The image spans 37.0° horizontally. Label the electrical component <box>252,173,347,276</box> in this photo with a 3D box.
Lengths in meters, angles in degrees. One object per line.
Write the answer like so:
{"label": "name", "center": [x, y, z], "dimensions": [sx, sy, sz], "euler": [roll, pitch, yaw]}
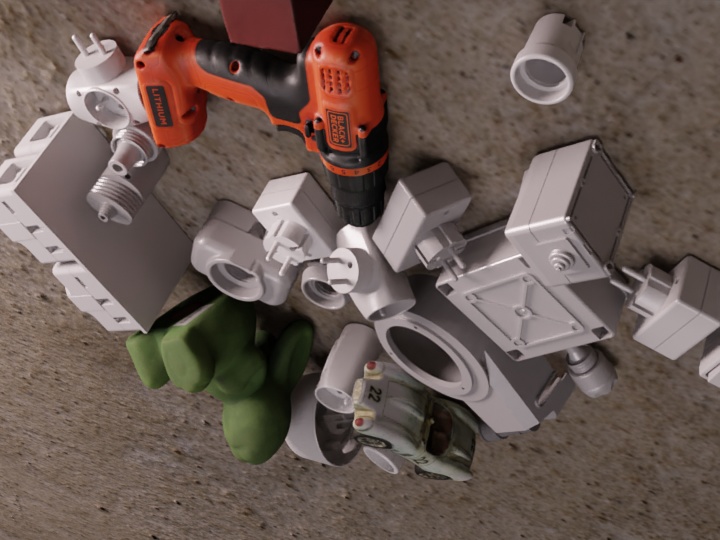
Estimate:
{"label": "electrical component", "center": [-0.057, -0.030, 0.903], "dimensions": [0.047, 0.076, 0.065], "euler": [-8, 134, 39]}

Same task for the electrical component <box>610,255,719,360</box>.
{"label": "electrical component", "center": [0.228, 0.021, 0.816], "dimensions": [0.077, 0.047, 0.065], "euler": [28, 146, -3]}

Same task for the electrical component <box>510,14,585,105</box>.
{"label": "electrical component", "center": [0.121, -0.134, 0.680], "dimensions": [0.040, 0.046, 0.040], "euler": [17, 145, 12]}

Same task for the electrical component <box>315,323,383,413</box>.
{"label": "electrical component", "center": [-0.013, 0.104, 1.052], "dimensions": [0.044, 0.077, 0.079], "euler": [23, 146, 3]}

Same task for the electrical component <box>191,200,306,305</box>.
{"label": "electrical component", "center": [-0.101, -0.012, 0.970], "dimensions": [0.095, 0.059, 0.053], "euler": [25, 146, 1]}

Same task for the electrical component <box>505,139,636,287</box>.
{"label": "electrical component", "center": [0.143, -0.034, 0.754], "dimensions": [0.061, 0.096, 0.061], "euler": [-13, 130, 43]}

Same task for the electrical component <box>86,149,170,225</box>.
{"label": "electrical component", "center": [-0.203, -0.074, 0.934], "dimensions": [0.043, 0.081, 0.043], "euler": [17, 145, 12]}

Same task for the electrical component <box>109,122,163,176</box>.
{"label": "electrical component", "center": [-0.188, -0.106, 0.898], "dimensions": [0.048, 0.062, 0.048], "euler": [17, 145, 12]}

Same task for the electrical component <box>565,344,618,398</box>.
{"label": "electrical component", "center": [0.195, 0.080, 0.928], "dimensions": [0.035, 0.035, 0.061], "euler": [-14, 127, 43]}

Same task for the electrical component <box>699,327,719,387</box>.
{"label": "electrical component", "center": [0.306, 0.055, 0.800], "dimensions": [0.062, 0.061, 0.096], "euler": [27, 146, -1]}

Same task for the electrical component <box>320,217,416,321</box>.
{"label": "electrical component", "center": [0.000, 0.000, 0.878], "dimensions": [0.079, 0.077, 0.044], "euler": [-3, 156, -44]}

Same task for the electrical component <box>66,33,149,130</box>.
{"label": "electrical component", "center": [-0.201, -0.155, 0.857], "dimensions": [0.077, 0.044, 0.079], "euler": [2, 139, 30]}

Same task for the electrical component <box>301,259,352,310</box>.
{"label": "electrical component", "center": [-0.022, 0.001, 0.940], "dimensions": [0.066, 0.055, 0.048], "euler": [7, 141, 26]}

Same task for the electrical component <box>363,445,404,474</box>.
{"label": "electrical component", "center": [0.040, 0.173, 1.120], "dimensions": [0.044, 0.065, 0.044], "euler": [33, 158, 16]}

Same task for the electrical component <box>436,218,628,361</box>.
{"label": "electrical component", "center": [0.137, 0.013, 0.855], "dimensions": [0.109, 0.056, 0.109], "euler": [42, 142, -22]}

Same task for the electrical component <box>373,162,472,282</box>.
{"label": "electrical component", "center": [0.057, -0.026, 0.834], "dimensions": [0.075, 0.047, 0.083], "euler": [56, 151, 20]}

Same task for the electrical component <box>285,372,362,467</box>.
{"label": "electrical component", "center": [-0.032, 0.152, 1.111], "dimensions": [0.064, 0.099, 0.099], "euler": [-4, 136, 45]}

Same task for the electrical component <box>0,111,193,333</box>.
{"label": "electrical component", "center": [-0.245, -0.041, 0.983], "dimensions": [0.060, 0.105, 0.186], "euler": [-5, 136, 37]}
